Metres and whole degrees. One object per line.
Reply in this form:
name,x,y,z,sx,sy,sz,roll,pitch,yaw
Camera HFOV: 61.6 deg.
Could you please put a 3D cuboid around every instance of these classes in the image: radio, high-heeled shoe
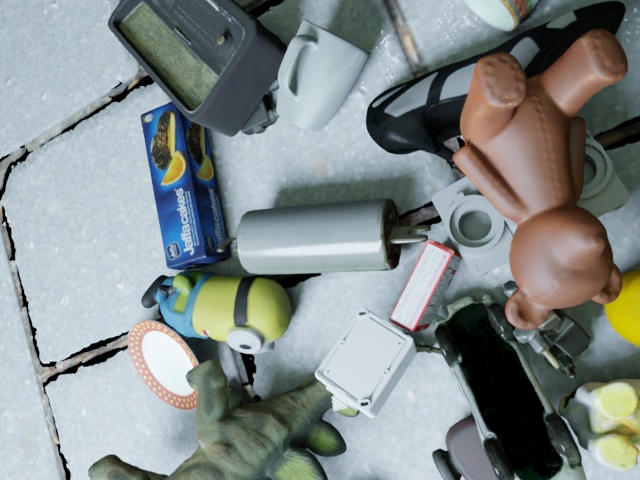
radio,-0.150,-0.242,0.649,0.131,0.073,0.230,-49,64,13
high-heeled shoe,0.165,-0.167,0.546,0.249,0.086,0.145,-38,43,0

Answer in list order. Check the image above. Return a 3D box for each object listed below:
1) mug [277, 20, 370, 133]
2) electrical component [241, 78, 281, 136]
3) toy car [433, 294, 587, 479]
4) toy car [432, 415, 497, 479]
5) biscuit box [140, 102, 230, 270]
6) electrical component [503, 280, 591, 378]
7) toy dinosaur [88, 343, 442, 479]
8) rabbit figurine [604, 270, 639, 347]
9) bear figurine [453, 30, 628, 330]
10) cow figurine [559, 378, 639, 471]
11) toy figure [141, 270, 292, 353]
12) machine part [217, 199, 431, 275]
mug,-0.007,-0.174,0.588,0.081,0.109,0.107,32,112,17
electrical component,-0.082,-0.160,0.659,0.094,0.021,0.063,-20,80,20
toy car,0.168,0.141,0.496,0.073,0.056,0.202,-26,52,11
toy car,0.191,0.261,0.506,0.089,0.053,0.202,-36,71,6
biscuit box,-0.167,-0.066,0.669,0.063,0.059,0.202,-16,82,21
electrical component,0.206,0.083,0.490,0.045,0.102,0.078,-51,48,6
toy dinosaur,-0.083,0.233,0.571,0.471,0.105,0.199,-43,57,-3
rabbit figurine,0.305,0.040,0.422,0.173,0.122,0.162,125,156,-50
bear figurine,0.180,-0.037,0.418,0.120,0.132,0.196,-12,77,-7
cow figurine,0.300,0.149,0.455,0.167,0.098,0.068,-2,81,4
toy figure,-0.121,0.076,0.632,0.180,0.082,0.089,13,96,26
machine part,-0.001,-0.002,0.588,0.243,0.079,0.079,-4,86,23
